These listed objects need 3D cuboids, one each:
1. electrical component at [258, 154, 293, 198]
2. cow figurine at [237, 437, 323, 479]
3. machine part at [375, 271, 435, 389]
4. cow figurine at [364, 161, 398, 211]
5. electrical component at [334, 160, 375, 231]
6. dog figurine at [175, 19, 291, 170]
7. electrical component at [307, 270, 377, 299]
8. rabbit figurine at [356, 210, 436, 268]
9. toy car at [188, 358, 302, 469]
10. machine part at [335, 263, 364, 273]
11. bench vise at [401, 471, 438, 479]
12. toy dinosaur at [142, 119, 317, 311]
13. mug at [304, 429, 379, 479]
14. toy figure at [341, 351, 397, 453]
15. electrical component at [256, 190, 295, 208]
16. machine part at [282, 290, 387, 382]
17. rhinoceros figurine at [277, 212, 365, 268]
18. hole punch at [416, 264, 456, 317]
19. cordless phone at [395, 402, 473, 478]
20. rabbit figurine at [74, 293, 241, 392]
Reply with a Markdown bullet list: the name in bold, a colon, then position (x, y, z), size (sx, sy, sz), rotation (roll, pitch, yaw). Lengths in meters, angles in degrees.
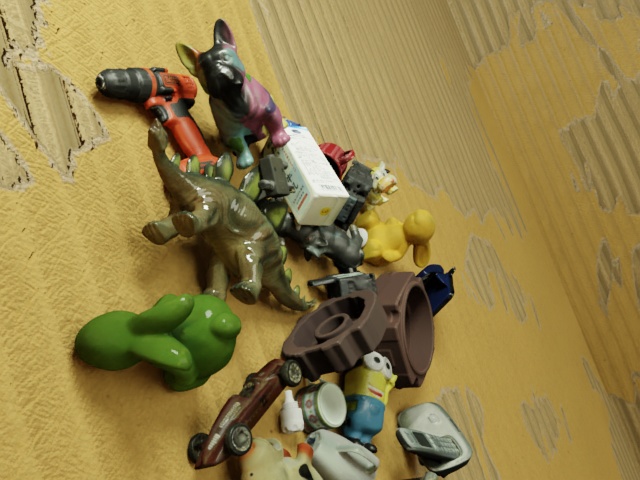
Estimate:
- **electrical component**: position (-0.068, -0.095, 0.798), size (0.094, 0.021, 0.063), rotation (-12, 88, -67)
- **cow figurine**: position (-0.046, 0.344, 0.730), size (0.194, 0.085, 0.127), rotation (56, 28, -17)
- **machine part**: position (0.163, 0.179, 1.083), size (0.201, 0.087, 0.200), rotation (-48, 124, -56)
- **cow figurine**: position (0.121, -0.129, 1.204), size (0.068, 0.167, 0.098), rotation (-31, 82, -15)
- **electrical component**: position (0.060, -0.088, 1.094), size (0.058, 0.114, 0.134), rotation (26, 26, -2)
- **dog figurine**: position (-0.140, -0.241, 0.869), size (0.192, 0.108, 0.219), rotation (-108, 172, -56)
- **electrical component**: position (0.040, 0.089, 1.005), size (0.119, 0.075, 0.047), rotation (-10, 95, -24)
- **rabbit figurine**: position (0.184, -0.002, 1.188), size (0.162, 0.173, 0.122), rotation (37, 39, -31)
- **toy car**: position (-0.100, 0.224, 0.720), size (0.053, 0.089, 0.202), rotation (62, 35, -8)
- **machine part**: position (0.069, 0.077, 1.099), size (0.084, 0.039, 0.139), rotation (14, 57, -60)
- **bench vise**: position (0.180, 0.522, 0.906), size (0.223, 0.129, 0.241), rotation (50, 40, -28)
- **toy dinosaur**: position (-0.112, 0.005, 0.792), size (0.470, 0.105, 0.198), rotation (63, 35, -42)
- **mug**: position (0.030, 0.339, 0.823), size (0.107, 0.109, 0.081), rotation (40, 44, -13)
- **toy figure**: position (0.074, 0.277, 0.942), size (0.082, 0.089, 0.180), rotation (50, 43, -43)
- **electrical component**: position (-0.093, -0.075, 0.917), size (0.078, 0.102, 0.045), rotation (-33, 95, -32)
- **machine part**: position (0.026, 0.152, 0.875), size (0.056, 0.179, 0.179), rotation (59, 33, -15)
- **rhinoceros figurine**: position (-0.002, -0.003, 1.005), size (0.190, 0.073, 0.112), rotation (27, 44, -30)
- **hole punch**: position (0.244, 0.113, 1.249), size (0.092, 0.142, 0.116), rotation (34, 24, -2)
- **cordless phone**: position (0.185, 0.363, 1.010), size (0.184, 0.088, 0.147), rotation (30, 15, -37)
- **rabbit figurine**: position (-0.188, 0.122, 0.626), size (0.170, 0.159, 0.121), rotation (3, 77, -38)
